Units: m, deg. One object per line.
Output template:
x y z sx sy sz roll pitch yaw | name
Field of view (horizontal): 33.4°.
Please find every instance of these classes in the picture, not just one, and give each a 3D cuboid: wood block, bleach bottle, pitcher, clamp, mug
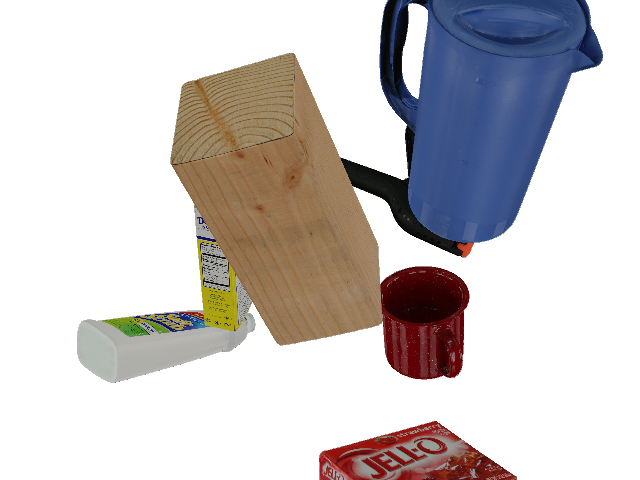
-0.026 -0.023 0.798 0.090 0.091 0.206 -13 -45 14 | wood block
-0.200 0.131 1.465 0.250 0.068 0.103 -9 23 -42 | bleach bottle
0.136 -0.118 0.951 0.144 0.149 0.243 -11 -40 -15 | pitcher
0.098 -0.057 1.241 0.164 0.036 0.210 -16 52 -28 | clamp
0.110 0.092 1.075 0.093 0.081 0.117 -20 39 -18 | mug

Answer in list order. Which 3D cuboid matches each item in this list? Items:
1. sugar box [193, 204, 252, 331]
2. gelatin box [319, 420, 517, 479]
-0.098 0.004 1.147 0.048 0.176 0.093 9 42 13 | sugar box
0.054 0.138 0.605 0.089 0.030 0.073 -7 22 -33 | gelatin box
